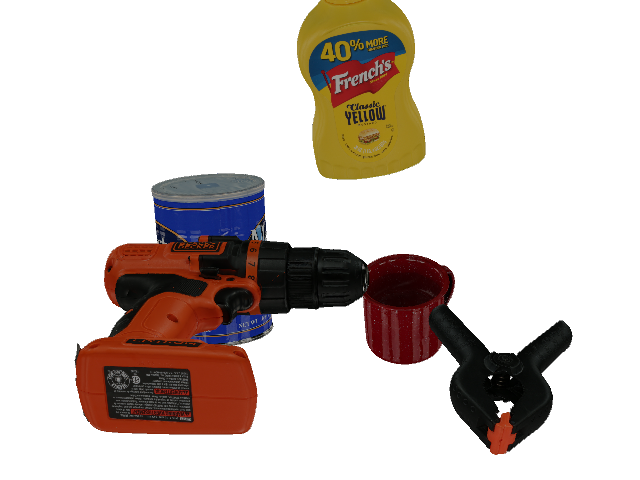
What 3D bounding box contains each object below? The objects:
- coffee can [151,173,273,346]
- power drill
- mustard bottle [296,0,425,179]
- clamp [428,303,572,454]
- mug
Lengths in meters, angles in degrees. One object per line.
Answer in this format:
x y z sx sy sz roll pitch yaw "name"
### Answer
-0.099 0.016 0.984 0.103 0.140 0.103 -3 14 0 "coffee can"
-0.064 0.052 0.680 0.184 0.057 0.187 -1 21 7 "power drill"
0.031 -0.145 0.878 0.096 0.191 0.058 -8 35 3 "mustard bottle"
0.154 0.106 0.852 0.120 0.039 0.171 -2 32 0 "clamp"
0.095 0.068 1.109 0.117 0.081 0.093 -31 43 -32 "mug"
